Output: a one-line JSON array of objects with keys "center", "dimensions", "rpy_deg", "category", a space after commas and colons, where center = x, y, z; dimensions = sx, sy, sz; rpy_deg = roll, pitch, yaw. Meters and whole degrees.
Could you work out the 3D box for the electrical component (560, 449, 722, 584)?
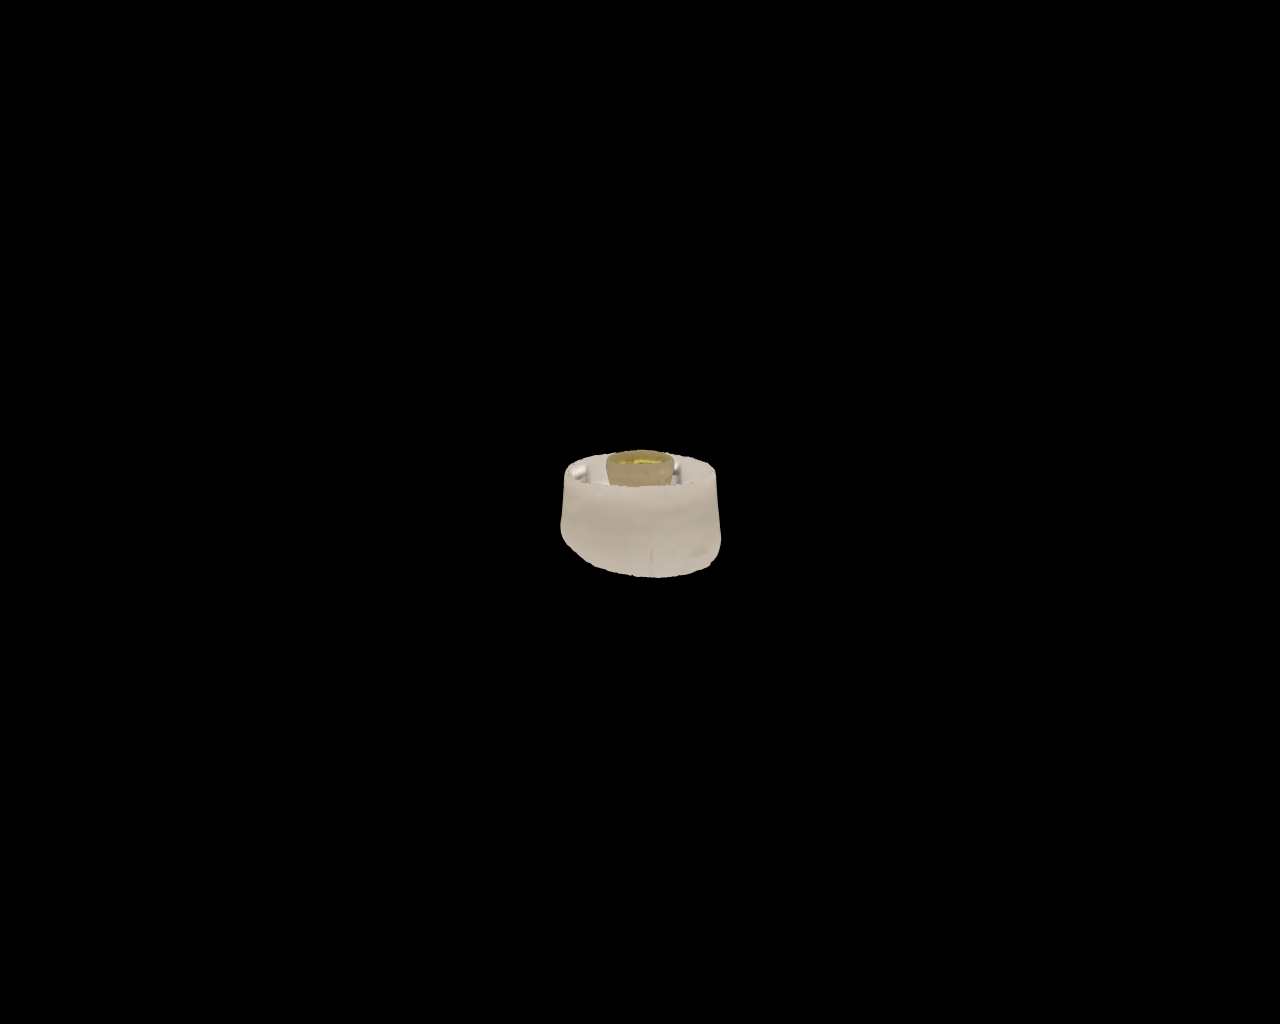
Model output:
[{"center": [0.001, -0.003, 0.650], "dimensions": [0.099, 0.064, 0.099], "rpy_deg": [0, 16, 0], "category": "electrical component"}]
